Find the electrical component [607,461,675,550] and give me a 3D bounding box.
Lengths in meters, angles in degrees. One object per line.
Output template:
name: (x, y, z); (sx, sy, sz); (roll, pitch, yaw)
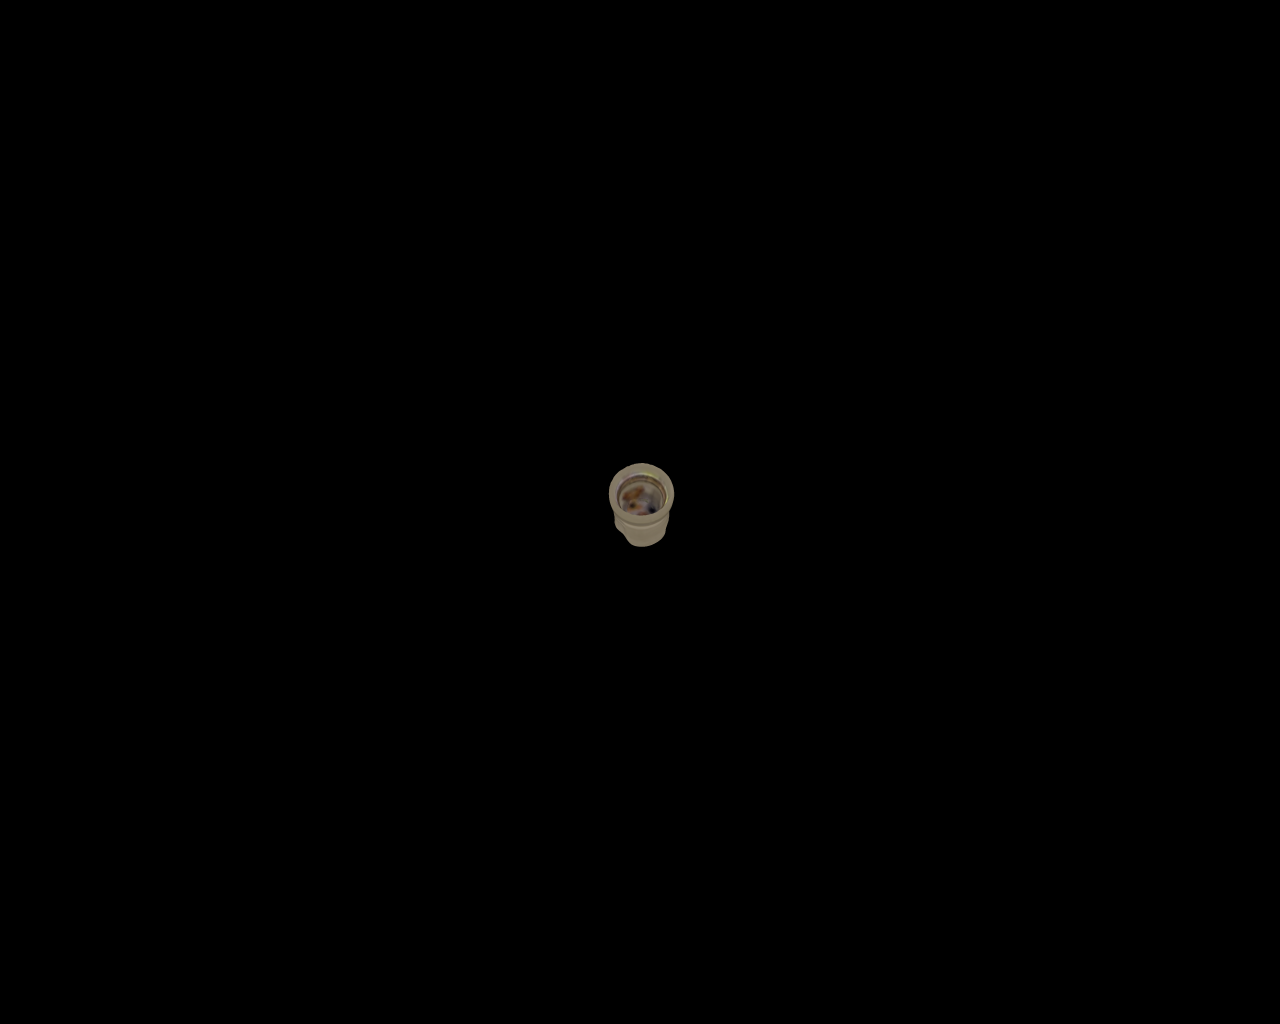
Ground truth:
electrical component: (0.001, -0.003, 0.650); (0.040, 0.040, 0.046); (0, -29, 0)
